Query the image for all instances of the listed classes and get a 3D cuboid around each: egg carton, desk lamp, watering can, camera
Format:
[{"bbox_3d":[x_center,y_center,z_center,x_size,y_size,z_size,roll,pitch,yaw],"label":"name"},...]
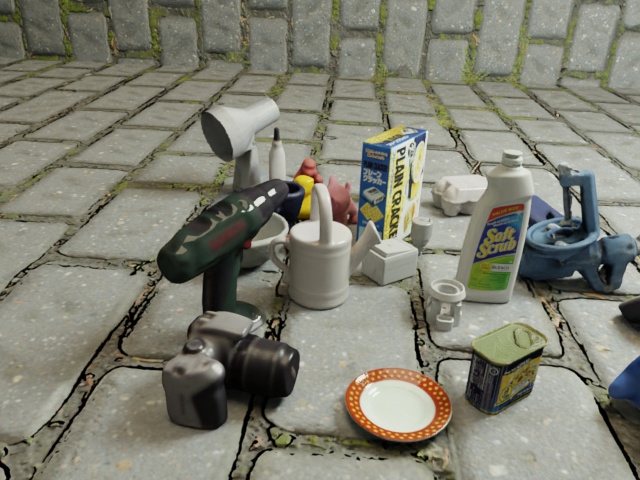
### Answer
[{"bbox_3d":[0.333,-0.102,1.303,0.150,0.069,0.107,-5,27,-16],"label":"egg carton"},{"bbox_3d":[-0.166,-0.216,1.327,0.204,0.214,0.117,-20,33,-38],"label":"desk lamp"},{"bbox_3d":[0.008,0.002,0.916,0.173,0.194,0.100,-13,30,-28],"label":"watering can"},{"bbox_3d":[-0.102,0.152,0.704,0.136,0.101,0.143,9,27,14],"label":"camera"}]

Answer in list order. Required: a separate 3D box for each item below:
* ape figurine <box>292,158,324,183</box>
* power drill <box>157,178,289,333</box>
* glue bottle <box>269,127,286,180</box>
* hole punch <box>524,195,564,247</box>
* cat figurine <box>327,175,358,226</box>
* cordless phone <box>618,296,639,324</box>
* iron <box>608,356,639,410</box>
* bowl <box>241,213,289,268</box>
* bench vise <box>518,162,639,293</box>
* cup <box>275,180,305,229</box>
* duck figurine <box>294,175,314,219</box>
[{"bbox_3d":[-0.029,-0.145,1.332,0.078,0.092,0.076,-3,26,-10],"label":"ape figurine"},{"bbox_3d":[-0.126,0.034,0.821,0.075,0.208,0.230,19,31,31],"label":"power drill"},{"bbox_3d":[-0.097,-0.167,1.278,0.037,0.173,0.078,-3,26,-10],"label":"glue bottle"},{"bbox_3d":[0.448,-0.033,1.146,0.100,0.091,0.109,18,30,29],"label":"hole punch"},{"bbox_3d":[0.038,-0.079,1.173,0.067,0.118,0.128,13,28,21],"label":"cat figurine"},{"bbox_3d":[0.553,0.050,0.876,0.148,0.185,0.094,-9,28,-23],"label":"cordless phone"},{"bbox_3d":[0.491,0.147,0.721,0.259,0.141,0.118,-13,30,-29],"label":"iron"},{"bbox_3d":[-0.140,0.005,1.034,0.167,0.075,0.167,2,26,-1],"label":"bowl"},{"bbox_3d":[0.454,-0.027,0.986,0.207,0.220,0.121,-2,26,-8],"label":"bench vise"},{"bbox_3d":[-0.078,-0.057,1.144,0.091,0.095,0.118,6,26,7],"label":"cup"},{"bbox_3d":[-0.031,-0.097,1.241,0.104,0.086,0.077,3,26,1],"label":"duck figurine"}]
